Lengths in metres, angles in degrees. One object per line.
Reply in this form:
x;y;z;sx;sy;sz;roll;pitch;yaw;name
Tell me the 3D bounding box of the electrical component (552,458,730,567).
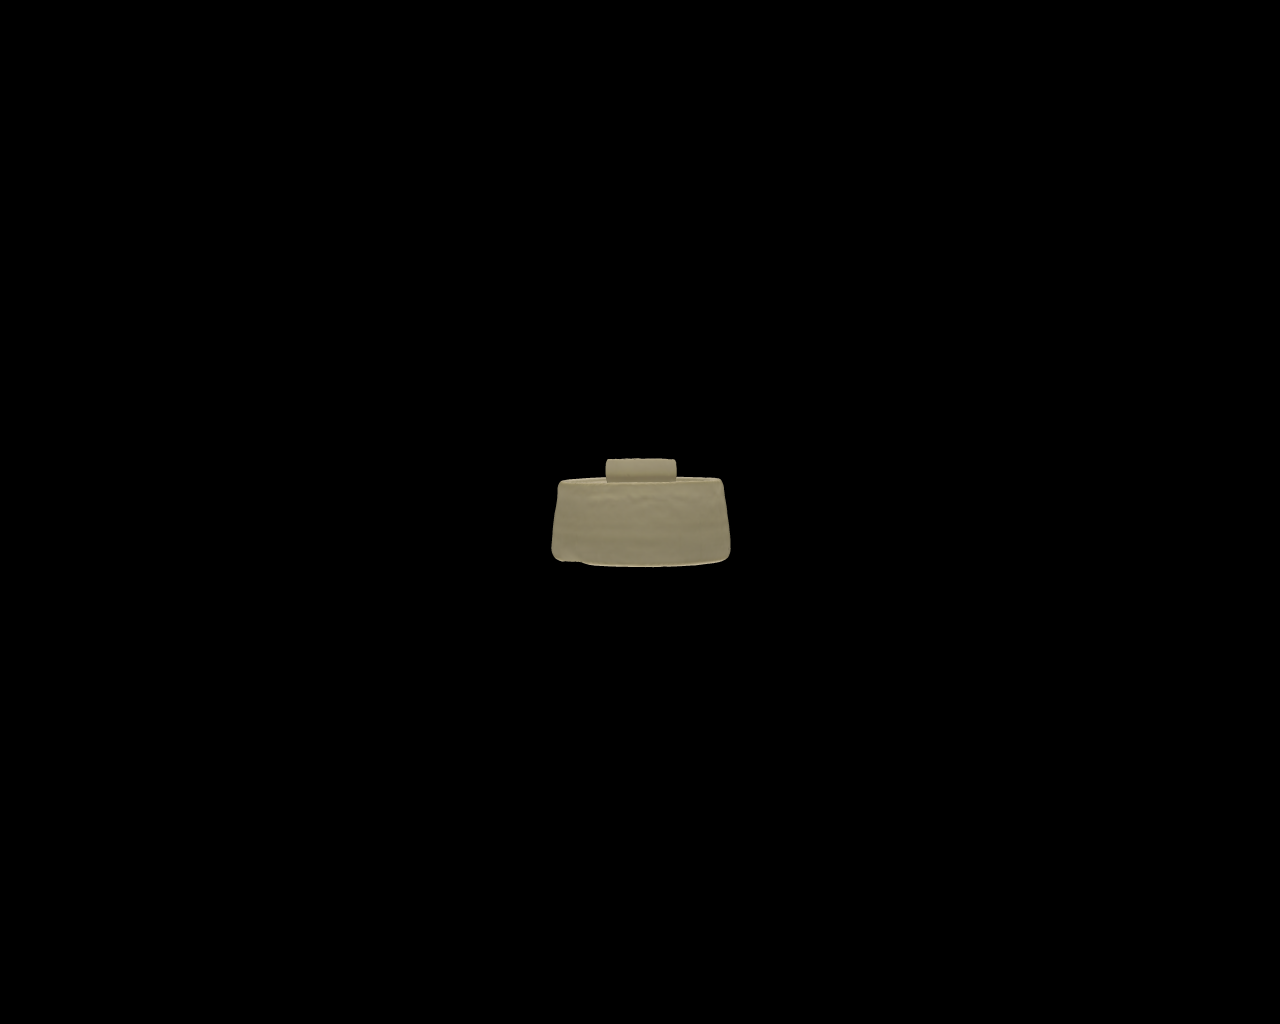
0.001;-0.003;0.650;0.108;0.060;0.108;0;4;0;electrical component
